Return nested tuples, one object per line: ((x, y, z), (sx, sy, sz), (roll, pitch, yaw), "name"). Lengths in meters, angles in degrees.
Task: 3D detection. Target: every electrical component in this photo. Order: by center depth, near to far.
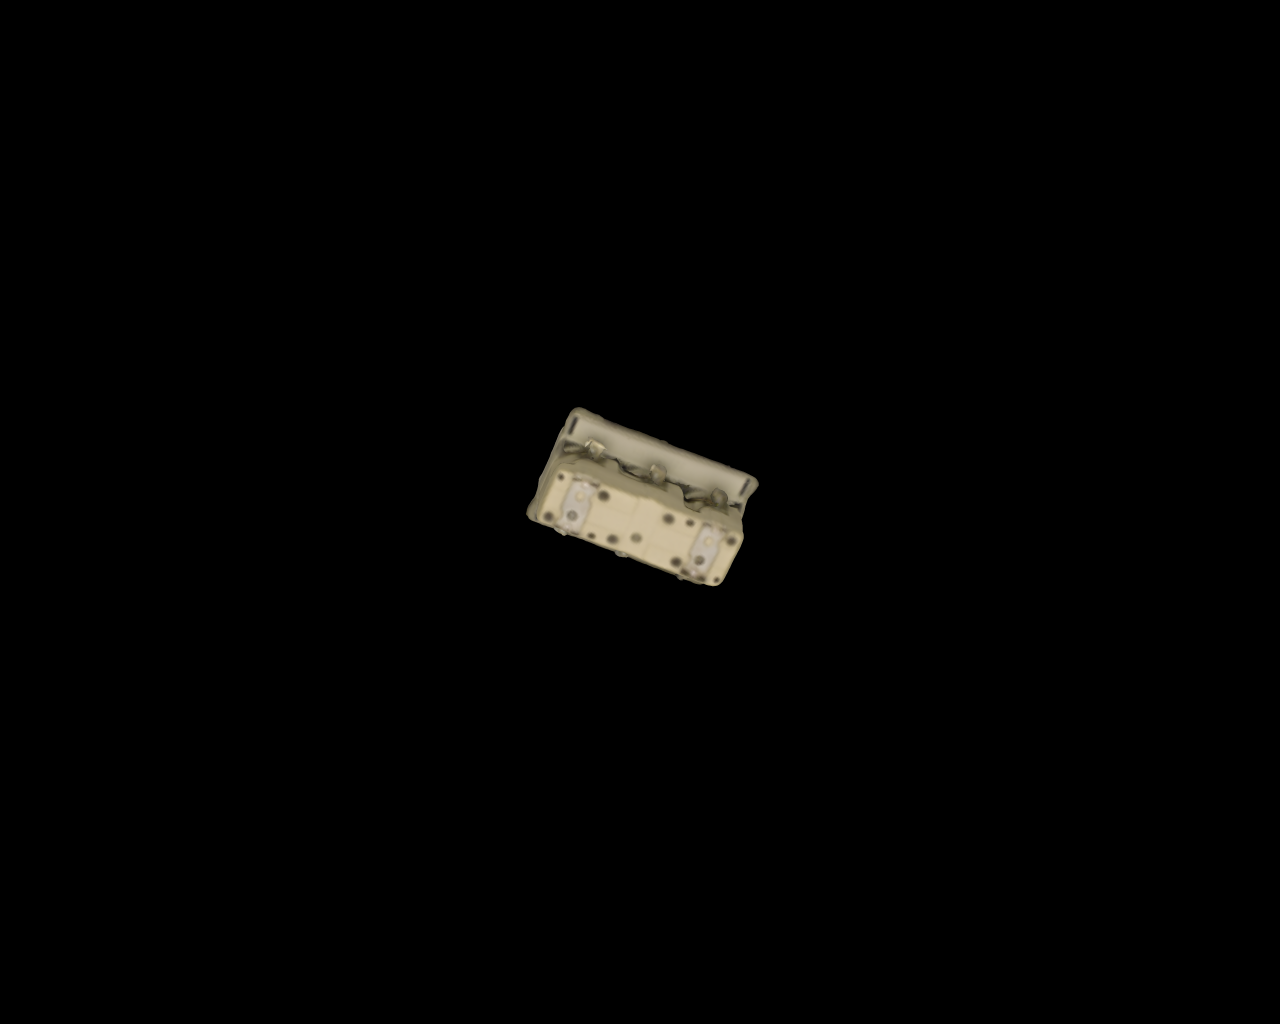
((0.001, -0.003, 0.650), (0.121, 0.078, 0.063), (21, 25, -10), "electrical component")
